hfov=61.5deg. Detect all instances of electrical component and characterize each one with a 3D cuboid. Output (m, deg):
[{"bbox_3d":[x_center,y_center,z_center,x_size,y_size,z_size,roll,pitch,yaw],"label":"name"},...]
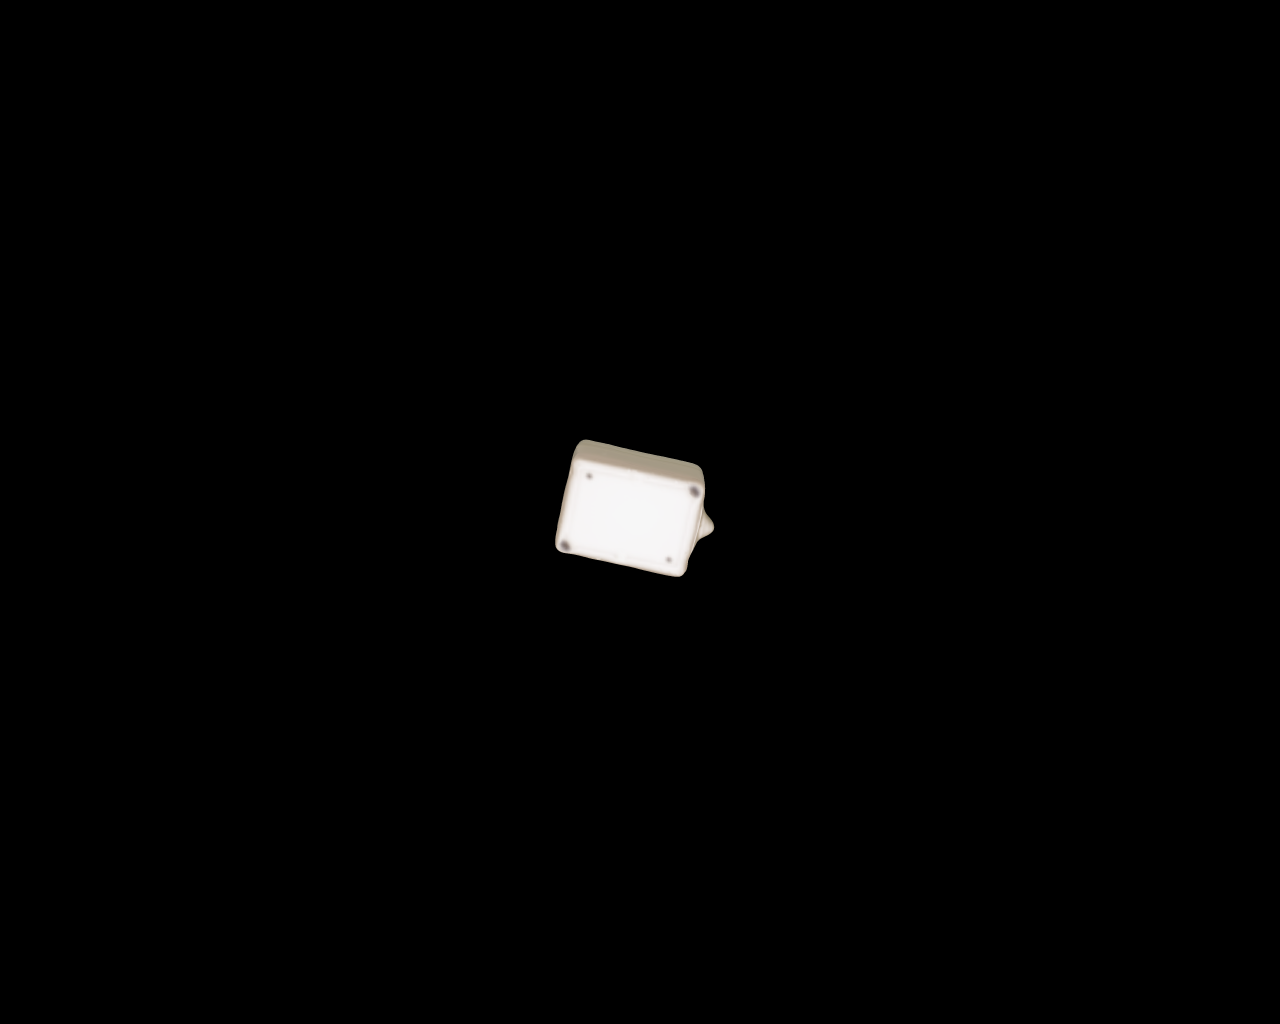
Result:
[{"bbox_3d":[0.001,-0.003,0.650,0.096,0.061,0.061,13,16,-4],"label":"electrical component"}]
